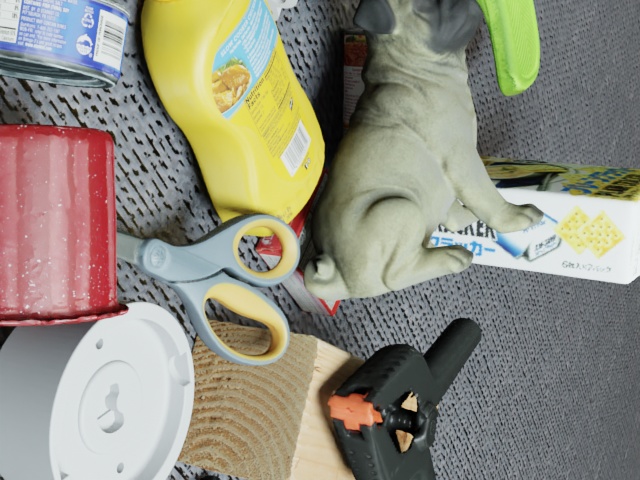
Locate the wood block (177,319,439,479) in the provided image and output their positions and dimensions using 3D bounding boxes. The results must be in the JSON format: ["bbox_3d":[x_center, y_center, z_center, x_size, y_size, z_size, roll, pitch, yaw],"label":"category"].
[{"bbox_3d":[-0.002,0.125,0.724,0.205,0.090,0.091,34,66,-58],"label":"wood block"}]

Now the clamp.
[{"bbox_3d":[0.061,0.110,0.701,0.209,0.036,0.164,41,59,-60],"label":"clamp"}]

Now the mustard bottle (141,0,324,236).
[{"bbox_3d":[-0.055,-0.097,0.611,0.096,0.058,0.191,-64,146,-34],"label":"mustard bottle"}]

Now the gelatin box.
[{"bbox_3d":[-0.005,0.001,0.752,0.089,0.030,0.073,54,51,-49],"label":"gelatin box"}]

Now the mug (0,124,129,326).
[{"bbox_3d":[-0.141,-0.008,0.461,0.117,0.093,0.081,-1,92,-24],"label":"mug"}]

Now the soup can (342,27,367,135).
[{"bbox_3d":[0.050,-0.104,0.787,0.068,0.069,0.102,-22,116,-57],"label":"soup can"}]

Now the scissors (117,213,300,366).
[{"bbox_3d":[-0.077,-0.003,0.578,0.201,0.016,0.096,44,62,-35],"label":"scissors"}]

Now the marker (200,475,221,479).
[{"bbox_3d":[-0.066,0.171,0.634,0.121,0.020,0.020,-111,-159,-78],"label":"marker"}]

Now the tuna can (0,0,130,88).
[{"bbox_3d":[-0.126,-0.089,0.457,0.086,0.086,0.034,7,92,-61],"label":"tuna can"}]
